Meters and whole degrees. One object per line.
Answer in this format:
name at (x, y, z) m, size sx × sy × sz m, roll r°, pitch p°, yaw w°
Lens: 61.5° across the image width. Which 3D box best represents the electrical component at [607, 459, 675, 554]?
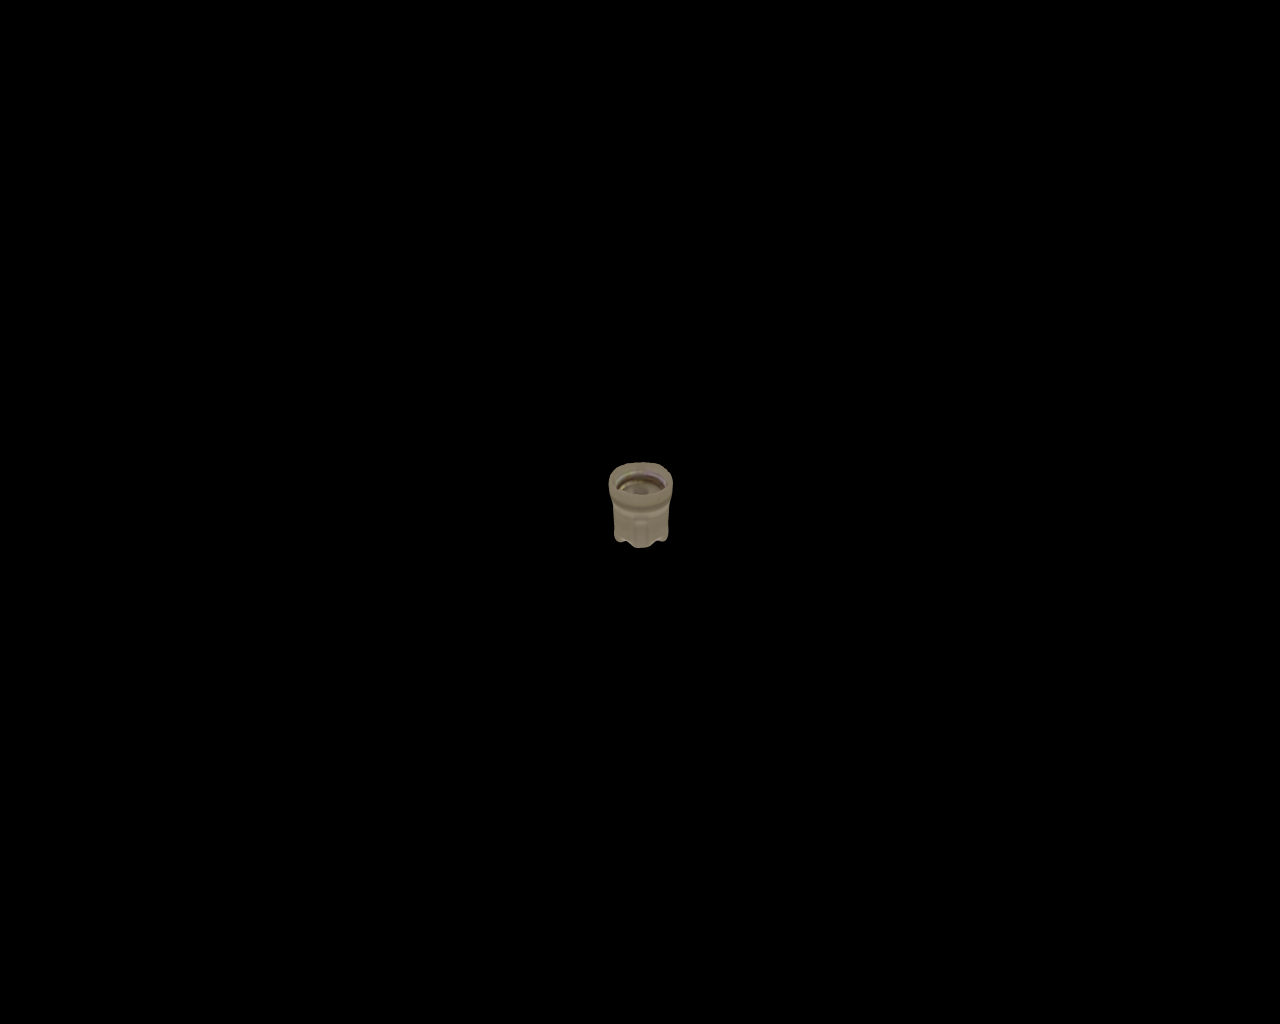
electrical component at (0.001, -0.003, 0.650) m, size 0.040 × 0.046 × 0.040 m, roll 0°, pitch 36°, yaw 0°
